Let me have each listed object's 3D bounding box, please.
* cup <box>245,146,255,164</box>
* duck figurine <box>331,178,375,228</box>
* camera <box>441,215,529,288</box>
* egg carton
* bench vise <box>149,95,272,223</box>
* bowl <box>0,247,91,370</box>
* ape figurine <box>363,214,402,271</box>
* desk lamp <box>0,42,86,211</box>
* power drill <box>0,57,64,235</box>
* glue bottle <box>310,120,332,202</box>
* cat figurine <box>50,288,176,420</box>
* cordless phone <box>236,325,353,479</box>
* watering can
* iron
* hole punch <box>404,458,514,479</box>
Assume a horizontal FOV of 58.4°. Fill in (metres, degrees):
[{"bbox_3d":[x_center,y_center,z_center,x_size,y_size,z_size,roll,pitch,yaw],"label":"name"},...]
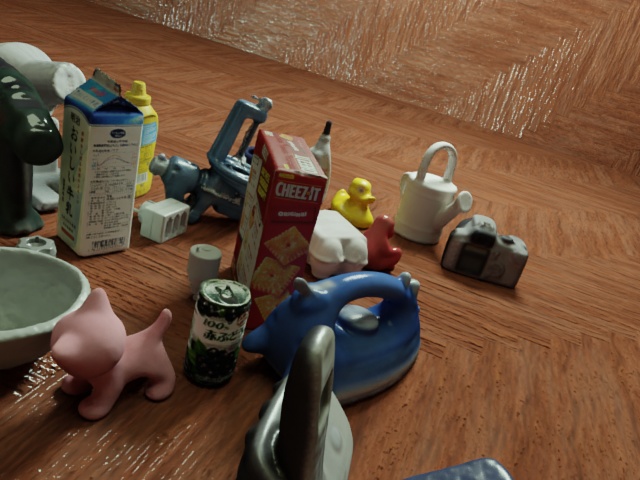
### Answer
[{"bbox_3d":[-0.101,-0.121,1.100,0.118,0.095,0.091,3,27,-27],"label":"cup"},{"bbox_3d":[0.071,-0.082,1.132,0.078,0.086,0.104,-4,30,-37],"label":"duck figurine"},{"bbox_3d":[0.306,0.004,1.069,0.143,0.101,0.137,17,24,2],"label":"camera"},{"bbox_3d":[0.009,0.003,0.926,0.107,0.069,0.150,-1,28,-33],"label":"egg carton"},{"bbox_3d":[-0.157,-0.128,0.925,0.208,0.220,0.121,-7,32,-42],"label":"bench vise"},{"bbox_3d":[-0.316,0.076,0.559,0.167,0.075,0.167,13,24,-6],"label":"bowl"},{"bbox_3d":[0.100,0.001,0.960,0.076,0.092,0.077,-1,29,-33],"label":"ape figurine"},{"bbox_3d":[-0.430,-0.182,0.883,0.202,0.213,0.118,29,27,28],"label":"desk lamp"},{"bbox_3d":[-0.419,-0.125,0.769,0.228,0.208,0.076,33,29,35],"label":"power drill"},{"bbox_3d":[-0.004,-0.153,1.134,0.037,0.173,0.078,30,27,30],"label":"glue bottle"},{"bbox_3d":[-0.193,0.098,0.531,0.128,0.118,0.067,-10,34,-45],"label":"cat figurine"},{"bbox_3d":[-0.004,0.139,0.475,0.094,0.185,0.148,18,24,5],"label":"cordless phone"},{"bbox_3d":[0.222,-0.095,1.119,0.172,0.194,0.101,28,26,26],"label":"watering can"},{"bbox_3d":[0.047,0.092,0.665,0.259,0.141,0.118,-6,31,-40],"label":"iron"},{"bbox_3d":[0.109,0.235,0.451,0.101,0.091,0.108,9,24,-15],"label":"hole punch"}]
